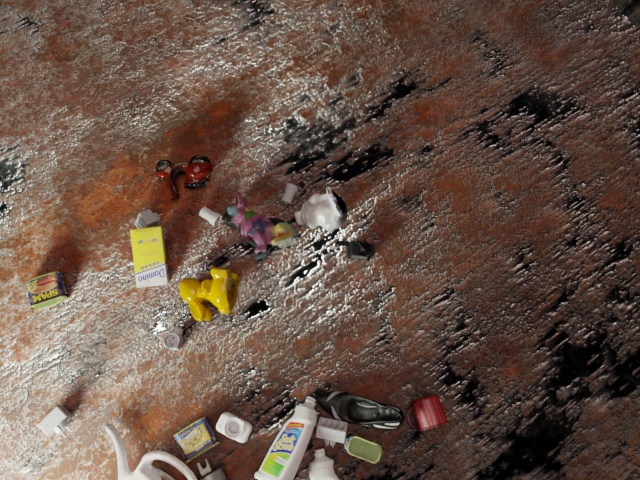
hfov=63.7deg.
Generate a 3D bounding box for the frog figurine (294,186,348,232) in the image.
[{"bbox_3d":[0.005,-0.084,1.668,0.158,0.138,0.124,-33,-3,22],"label":"frog figurine"}]

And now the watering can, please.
[{"bbox_3d":[-0.479,0.660,1.363,0.349,0.227,0.102,26,-17,14],"label":"watering can"}]
